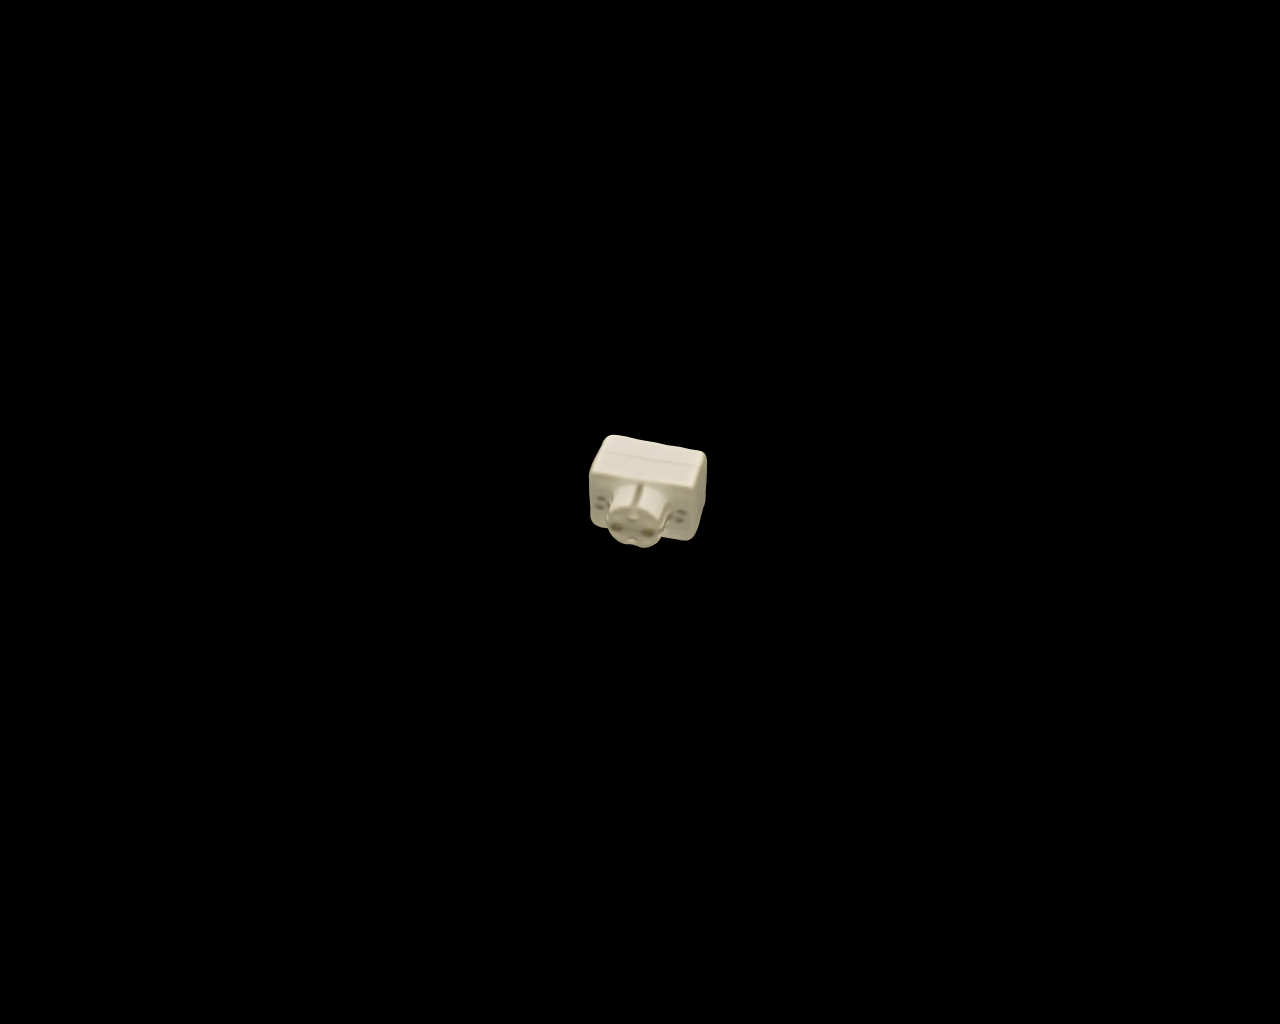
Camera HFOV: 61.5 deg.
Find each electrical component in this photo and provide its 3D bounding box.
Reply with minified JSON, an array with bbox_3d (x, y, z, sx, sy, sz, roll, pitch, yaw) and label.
[{"bbox_3d":[0.001,-0.003,0.650,0.066,0.047,0.077,10,43,11],"label":"electrical component"}]
